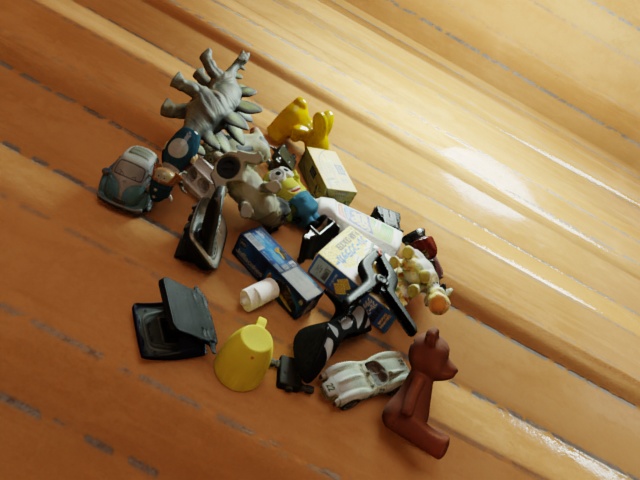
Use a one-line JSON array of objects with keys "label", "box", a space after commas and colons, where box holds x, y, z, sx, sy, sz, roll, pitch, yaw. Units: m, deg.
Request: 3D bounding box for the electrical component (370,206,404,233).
[{"label": "electrical component", "box": [0.172, -0.055, 1.410, 0.075, 0.047, 0.119, 20, 40, -16]}]

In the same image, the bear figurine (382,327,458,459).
[{"label": "bear figurine", "box": [0.196, 0.261, 0.949, 0.132, 0.120, 0.196, 29, 78, 12]}]

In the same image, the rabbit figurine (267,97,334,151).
[{"label": "rabbit figurine", "box": [-0.032, -0.299, 1.485, 0.173, 0.162, 0.122, 53, 26, 0]}]

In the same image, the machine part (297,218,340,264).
[{"label": "machine part", "box": [-0.002, -0.004, 1.205, 0.039, 0.084, 0.139, 24, 33, 24]}]

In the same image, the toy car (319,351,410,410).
[{"label": "toy car", "box": [0.086, 0.254, 0.987, 0.201, 0.056, 0.074, -3, 49, -38]}]

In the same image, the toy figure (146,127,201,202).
[{"label": "toy figure", "box": [-0.286, -0.144, 1.035, 0.064, 0.057, 0.154, 17, 73, 27]}]

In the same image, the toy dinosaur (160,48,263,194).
[{"label": "toy dinosaur", "box": [-0.245, -0.287, 1.199, 0.198, 0.105, 0.471, 29, 52, -6]}]

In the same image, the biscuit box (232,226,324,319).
[{"label": "biscuit box", "box": [-0.088, 0.063, 1.081, 0.203, 0.062, 0.059, 44, 39, 18]}]

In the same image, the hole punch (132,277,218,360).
[{"label": "hole punch", "box": [-0.240, 0.138, 0.886, 0.115, 0.092, 0.142, 35, 21, -49]}]

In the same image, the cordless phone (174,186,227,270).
[{"label": "cordless phone", "box": [-0.208, -0.048, 1.025, 0.089, 0.184, 0.147, 17, 39, -11]}]

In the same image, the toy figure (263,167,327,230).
[{"label": "toy figure", "box": [-0.067, -0.092, 1.261, 0.180, 0.089, 0.082, 50, 23, 9]}]

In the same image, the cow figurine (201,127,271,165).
[{"label": "cow figurine", "box": [-0.208, -0.207, 1.290, 0.195, 0.085, 0.127, -12, 45, -36]}]

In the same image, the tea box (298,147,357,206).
[{"label": "tea box", "box": [0.017, -0.162, 1.407, 0.098, 0.068, 0.170, 3, 44, -32]}]

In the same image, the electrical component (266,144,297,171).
[{"label": "electrical component", "box": [-0.103, -0.213, 1.406, 0.078, 0.045, 0.102, 47, 32, -28]}]

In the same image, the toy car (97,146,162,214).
[{"label": "toy car", "box": [-0.368, -0.134, 1.080, 0.109, 0.103, 0.162, 26, 39, -9]}]

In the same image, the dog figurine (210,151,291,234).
[{"label": "dog figurine", "box": [-0.149, -0.102, 1.148, 0.172, 0.121, 0.190, 58, -3, 10]}]

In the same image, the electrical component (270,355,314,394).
[{"label": "electrical component", "box": [-0.054, 0.236, 0.940, 0.094, 0.021, 0.063, 20, 39, -15]}]

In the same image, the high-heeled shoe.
[{"label": "high-heeled shoe", "box": [0.033, 0.198, 1.005, 0.145, 0.086, 0.249, 48, 36, -22]}]

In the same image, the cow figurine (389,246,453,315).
[{"label": "cow figurine", "box": [0.228, 0.092, 1.152, 0.098, 0.068, 0.167, 14, 37, -53]}]

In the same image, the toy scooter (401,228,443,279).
[{"label": "toy scooter", "box": [0.252, 0.048, 1.293, 0.183, 0.075, 0.135, 44, 22, -76]}]
